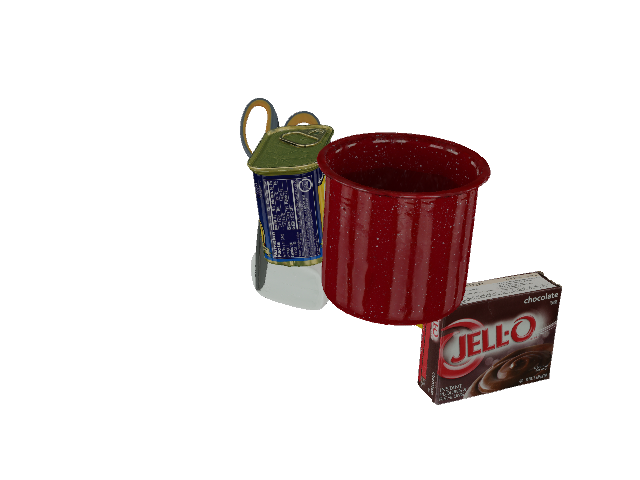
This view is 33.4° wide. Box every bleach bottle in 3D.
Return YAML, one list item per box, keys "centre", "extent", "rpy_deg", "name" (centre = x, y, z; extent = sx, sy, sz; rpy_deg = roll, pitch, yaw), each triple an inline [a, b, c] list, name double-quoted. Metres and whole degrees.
- centre: [0.021, -0.010, 1.323]
  extent: [0.103, 0.068, 0.250]
  rpy_deg: [15, 36, 25]
  name: "bleach bottle"

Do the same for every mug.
- centre: [0.046, -0.011, 0.598]
  extent: [0.093, 0.081, 0.117]
  rpy_deg: [10, 26, 14]
  name: "mug"

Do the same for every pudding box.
- centre: [0.138, 0.078, 0.875]
  extent: [0.113, 0.090, 0.039]
  rpy_deg: [-10, 30, -23]
  name: "pudding box"

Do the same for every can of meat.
- centre: [-0.019, -0.036, 0.845]
  extent: [0.057, 0.084, 0.102]
  rpy_deg: [-2, 24, 10]
  name: "can of meat"

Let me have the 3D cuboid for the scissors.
- centre: [-0.036, -0.053, 1.118]
  extent: [0.096, 0.202, 0.016]
  rpy_deg: [-8, -8, -10]
  name: "scissors"

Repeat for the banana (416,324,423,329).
- centre: [0.106, 0.063, 1.131]
  extent: [0.069, 0.037, 0.198]
  rpy_deg: [4, 19, -38]
  name: "banana"
